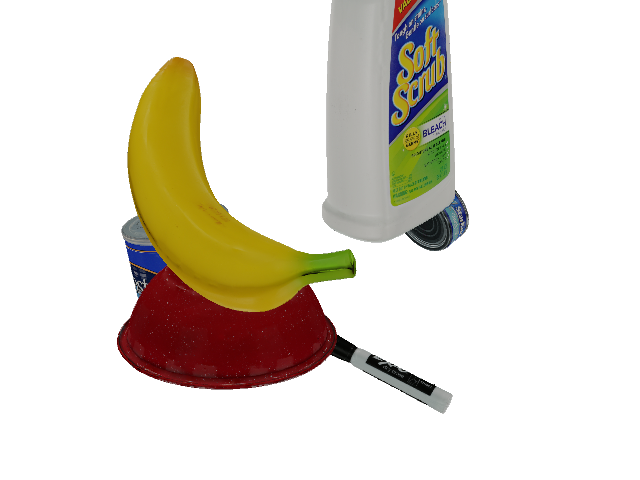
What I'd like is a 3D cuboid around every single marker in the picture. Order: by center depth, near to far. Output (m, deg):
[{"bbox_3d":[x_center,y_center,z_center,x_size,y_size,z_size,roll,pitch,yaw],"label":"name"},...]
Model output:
[{"bbox_3d":[0.058,0.115,0.933,0.121,0.020,0.020,26,8,17],"label":"marker"}]

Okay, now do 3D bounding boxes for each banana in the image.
[{"bbox_3d":[-0.057,-0.024,0.516,0.069,0.037,0.198,-25,47,-15],"label":"banana"}]

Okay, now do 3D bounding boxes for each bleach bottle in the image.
[{"bbox_3d":[0.043,-0.131,0.717,0.102,0.251,0.068,-28,36,-36],"label":"bleach bottle"}]

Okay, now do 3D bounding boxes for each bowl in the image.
[{"bbox_3d":[-0.067,0.047,0.777,0.162,0.055,0.162,1,21,-1],"label":"bowl"}]

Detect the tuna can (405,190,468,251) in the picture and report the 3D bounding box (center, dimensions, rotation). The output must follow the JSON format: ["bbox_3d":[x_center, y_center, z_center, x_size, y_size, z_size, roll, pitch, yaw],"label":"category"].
[{"bbox_3d":[0.126,-0.031,1.227,0.033,0.086,0.086,-38,22,-32],"label":"tuna can"}]

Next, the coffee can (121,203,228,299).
[{"bbox_3d":[-0.128,0.044,1.033,0.103,0.140,0.103,-8,20,3],"label":"coffee can"}]
